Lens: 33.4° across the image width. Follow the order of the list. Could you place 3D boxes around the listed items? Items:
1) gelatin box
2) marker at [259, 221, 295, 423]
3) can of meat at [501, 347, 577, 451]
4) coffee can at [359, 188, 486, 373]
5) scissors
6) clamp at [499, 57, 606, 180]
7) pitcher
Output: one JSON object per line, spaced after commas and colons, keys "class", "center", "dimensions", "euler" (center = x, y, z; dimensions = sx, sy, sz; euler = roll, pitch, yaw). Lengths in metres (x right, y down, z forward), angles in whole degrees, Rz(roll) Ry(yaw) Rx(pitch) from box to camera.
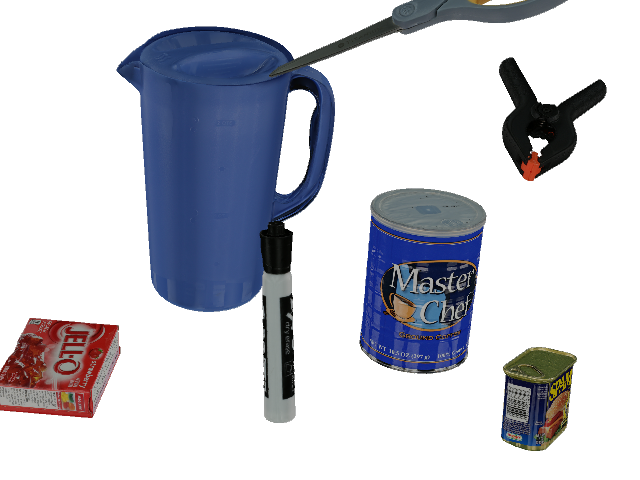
{"class": "gelatin box", "center": [-0.200, 0.096, 0.819], "dimensions": [0.073, 0.030, 0.089], "euler": [5, 30, 3]}
{"class": "marker", "center": [-0.025, 0.048, 0.618], "dimensions": [0.020, 0.121, 0.020], "euler": [0, 18, 0]}
{"class": "can of meat", "center": [0.236, 0.172, 1.162], "dimensions": [0.058, 0.084, 0.101], "euler": [11, 16, 31]}
{"class": "coffee can", "center": [0.092, 0.035, 0.973], "dimensions": [0.103, 0.140, 0.103], "euler": [3, 23, -1]}
{"class": "scissors", "center": [0.065, -0.156, 0.675], "dimensions": [0.202, 0.096, 0.016], "euler": [-8, -40, 22]}
{"class": "clamp", "center": [0.233, -0.137, 1.161], "dimensions": [0.120, 0.039, 0.171], "euler": [18, 49, 18]}
{"class": "pitcher", "center": [-0.087, -0.060, 0.961], "dimensions": [0.149, 0.243, 0.144], "euler": [29, 39, 34]}
